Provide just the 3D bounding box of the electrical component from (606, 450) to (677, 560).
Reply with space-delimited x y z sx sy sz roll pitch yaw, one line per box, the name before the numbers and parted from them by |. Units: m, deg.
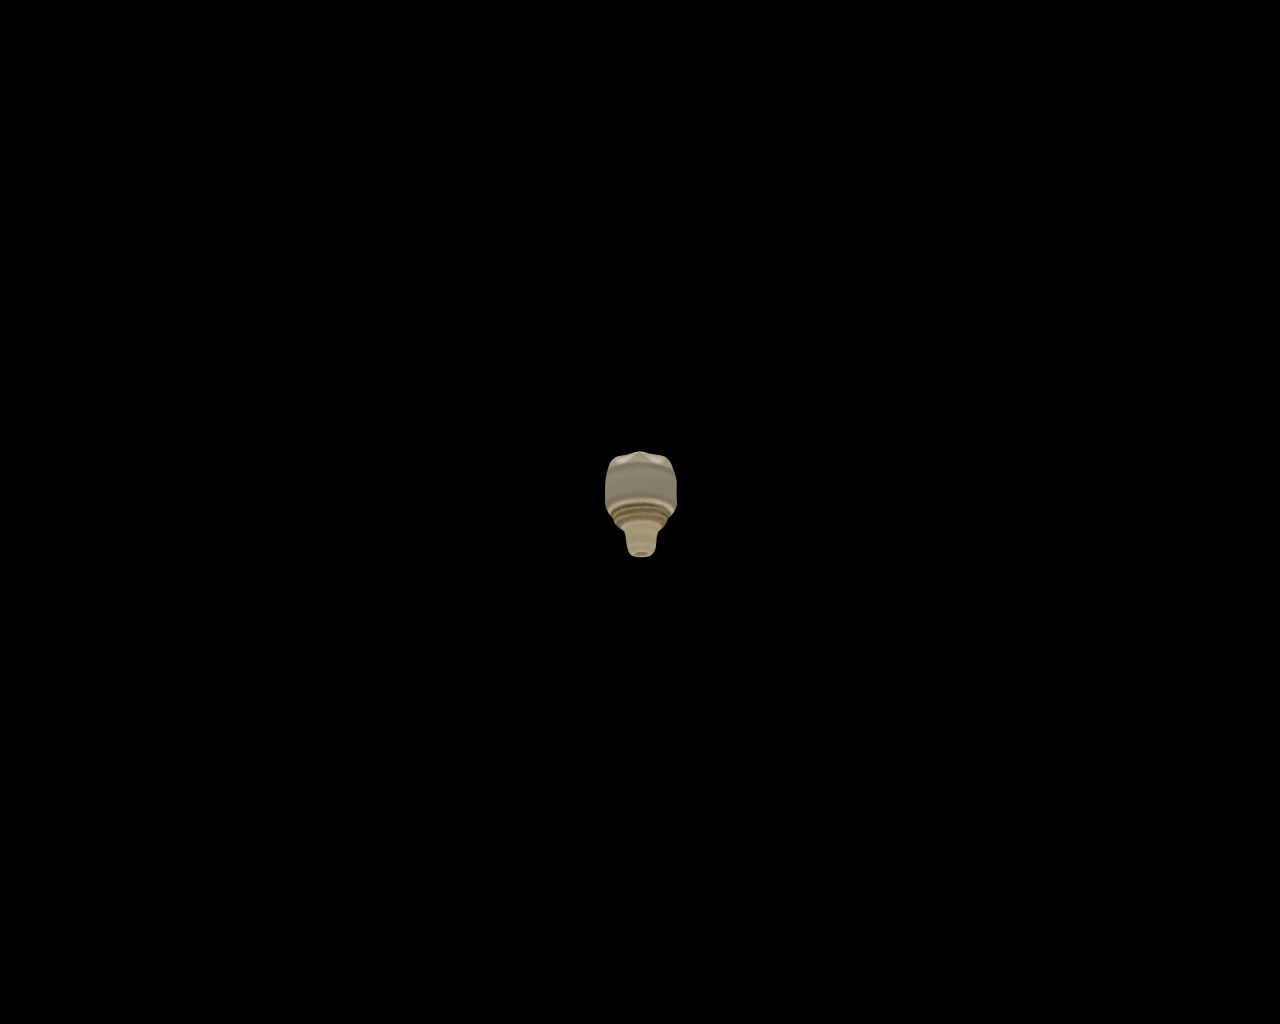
electrical component | 0.001 -0.003 0.650 0.043 0.062 0.043 0 -20 0
